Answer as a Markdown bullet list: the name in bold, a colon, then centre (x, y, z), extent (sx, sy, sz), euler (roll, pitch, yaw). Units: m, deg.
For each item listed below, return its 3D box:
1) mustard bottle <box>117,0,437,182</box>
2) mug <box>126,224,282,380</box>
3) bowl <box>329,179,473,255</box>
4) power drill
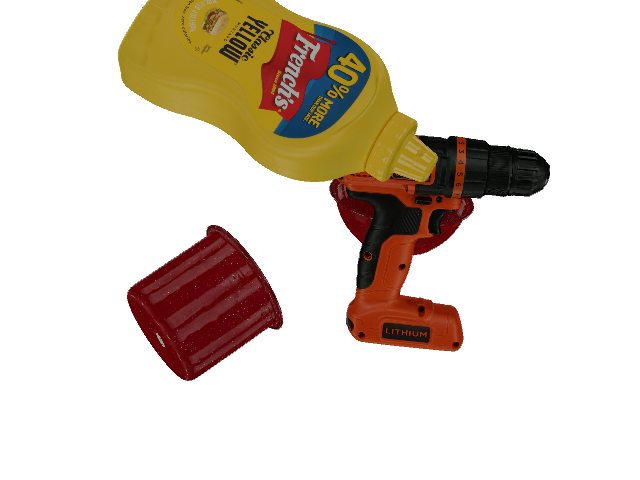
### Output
- **mustard bottle**: centre (-0.017, -0.089, 0.631), extent (0.192, 0.096, 0.058), euler (31, -24, 10)
- **mug**: centre (-0.093, 0.046, 0.792), extent (0.081, 0.093, 0.117), euler (-35, 28, -19)
- **bowl**: centre (0.087, -0.027, 1.193), extent (0.162, 0.055, 0.162), euler (6, 25, -3)
- **power drill**: centre (0.098, 0.000, 0.931), extent (0.184, 0.188, 0.057), euler (6, 17, 3)
